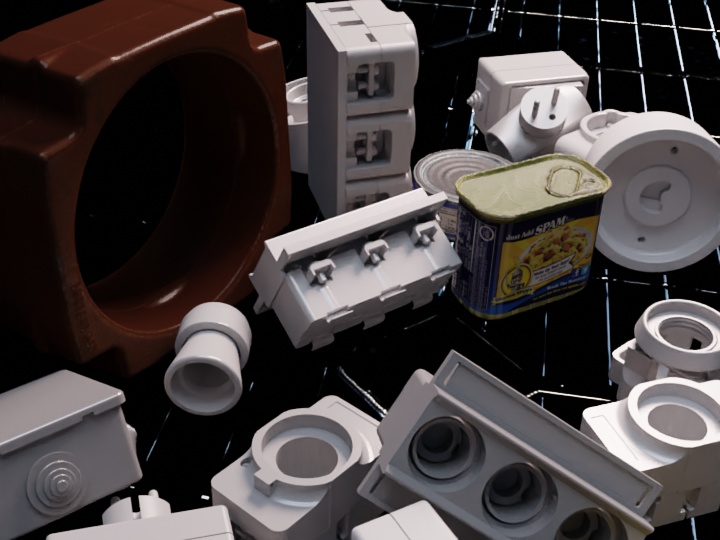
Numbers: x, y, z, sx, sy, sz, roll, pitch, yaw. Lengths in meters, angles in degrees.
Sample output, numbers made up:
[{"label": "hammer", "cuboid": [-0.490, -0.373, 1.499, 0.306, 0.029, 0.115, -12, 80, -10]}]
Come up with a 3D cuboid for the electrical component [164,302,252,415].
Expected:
[{"label": "electrical component", "cuboid": [-0.088, 0.051, 0.633, 0.045, 0.045, 0.055, 3, 34, 1]}]

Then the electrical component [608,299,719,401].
[{"label": "electrical component", "cuboid": [0.188, 0.055, 0.634, 0.058, 0.057, 0.078, -25, 43, -34]}]

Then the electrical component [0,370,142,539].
[{"label": "electrical component", "cuboid": [-0.167, 0.093, 0.539, 0.100, 0.048, 0.100, -22, 15, -31]}]

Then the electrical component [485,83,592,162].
[{"label": "electrical component", "cuboid": [0.143, -0.118, 0.847, 0.077, 0.079, 0.043, -33, 72, -9]}]

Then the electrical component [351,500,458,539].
[{"label": "electrical component", "cuboid": [0.006, 0.153, 0.457, 0.076, 0.083, 0.047, -16, 38, -25]}]

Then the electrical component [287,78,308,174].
[{"label": "electrical component", "cuboid": [-0.035, -0.119, 0.888, 0.099, 0.064, 0.099, -10, 33, 7]}]

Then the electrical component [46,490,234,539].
[{"label": "electrical component", "cuboid": [-0.104, 0.134, 0.511, 0.083, 0.047, 0.075, -7, 36, -14]}]

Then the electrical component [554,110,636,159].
[{"label": "electrical component", "cuboid": [0.195, -0.084, 0.835, 0.095, 0.059, 0.054, -22, 42, -31]}]

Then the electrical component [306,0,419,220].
[{"label": "electrical component", "cuboid": [0.002, -0.108, 0.778, 0.062, 0.150, 0.089, -9, 36, -14]}]

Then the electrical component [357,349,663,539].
[{"label": "electrical component", "cuboid": [0.069, 0.100, 0.514, 0.121, 0.078, 0.063, 33, 4, -10]}]

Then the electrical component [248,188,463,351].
[{"label": "electrical component", "cuboid": [0.000, 0.000, 0.691, 0.121, 0.078, 0.063, -21, 70, -30]}]

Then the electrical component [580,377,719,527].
[{"label": "electrical component", "cuboid": [0.166, 0.096, 0.574, 0.089, 0.055, 0.050, -10, 36, -17]}]

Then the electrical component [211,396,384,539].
[{"label": "electrical component", "cuboid": [-0.027, 0.109, 0.544, 0.050, 0.055, 0.089, 28, 42, 32]}]

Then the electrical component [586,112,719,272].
[{"label": "electrical component", "cuboid": [0.209, -0.060, 0.763, 0.108, 0.108, 0.060, 5, 28, 4]}]

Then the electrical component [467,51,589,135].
[{"label": "electrical component", "cuboid": [0.140, -0.143, 0.915, 0.096, 0.061, 0.061, -8, 36, -15]}]
